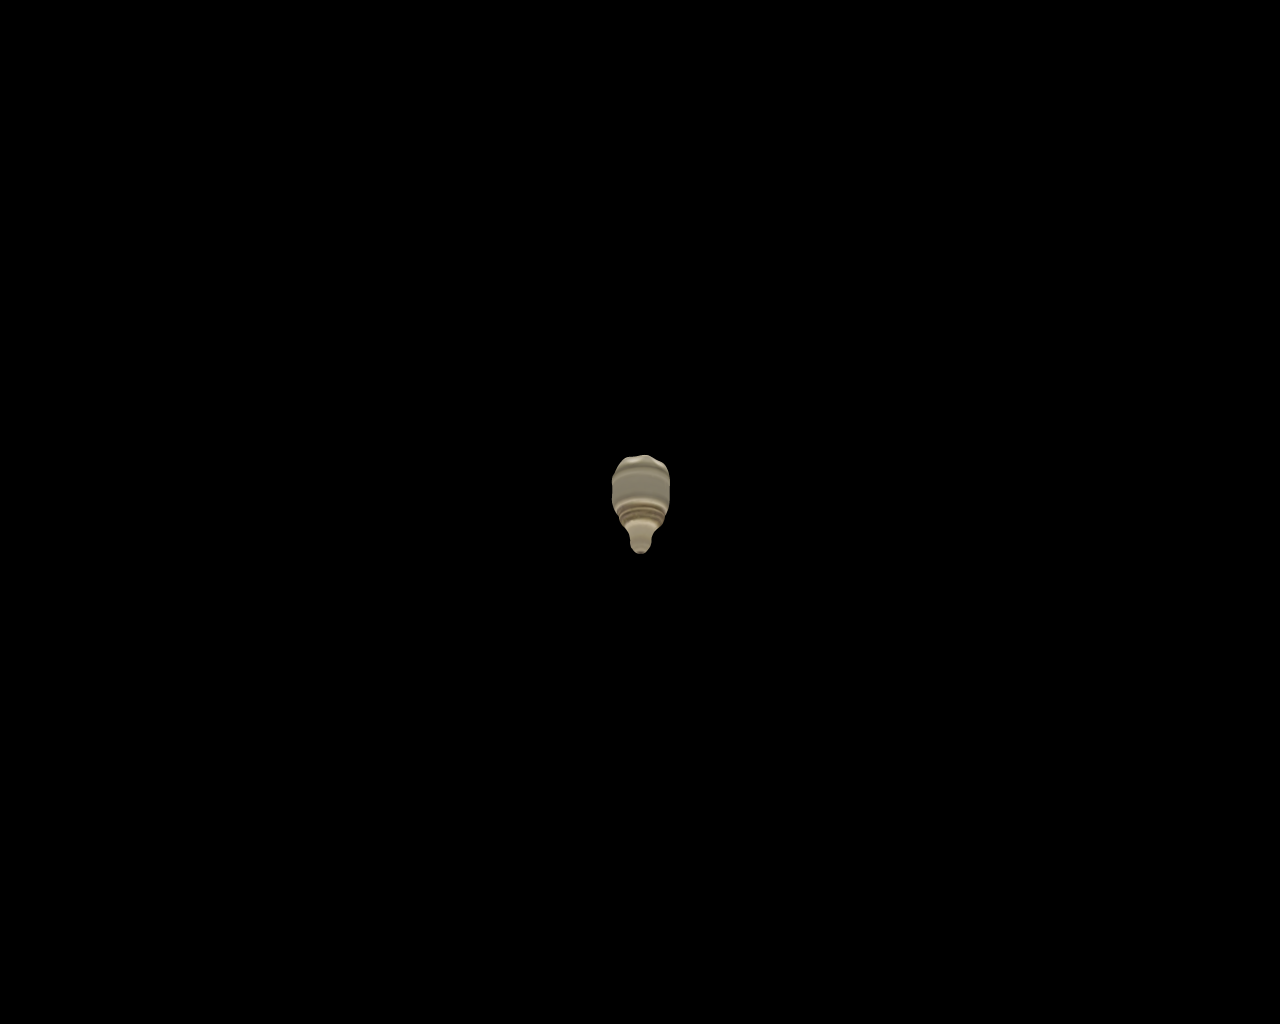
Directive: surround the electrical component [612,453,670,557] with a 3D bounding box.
[{"bbox_3d":[0.001,-0.003,0.650,0.035,0.061,0.035,0,-27,0],"label":"electrical component"}]
